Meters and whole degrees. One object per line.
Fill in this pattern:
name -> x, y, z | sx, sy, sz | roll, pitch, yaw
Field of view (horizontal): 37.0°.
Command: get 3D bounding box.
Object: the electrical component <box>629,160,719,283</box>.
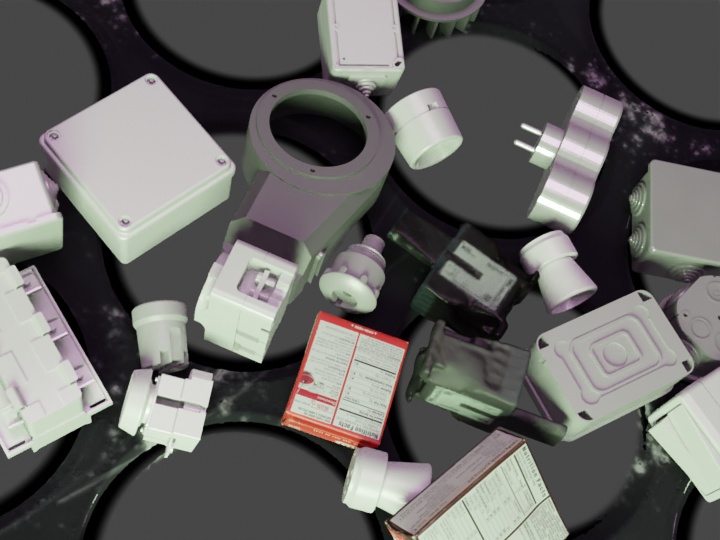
electrical component -> 0.277, -0.037, 0.907 | 0.100, 0.048, 0.099 | 11, 64, -6

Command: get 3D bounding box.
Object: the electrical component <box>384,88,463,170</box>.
electrical component -> 0.053, -0.117, 0.898 | 0.055, 0.055, 0.047 | -23, 75, -20

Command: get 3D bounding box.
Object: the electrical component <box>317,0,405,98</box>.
electrical component -> 0.000, -0.188, 0.920 | 0.062, 0.061, 0.096 | -2, 74, -12

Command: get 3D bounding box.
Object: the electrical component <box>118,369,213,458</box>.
electrical component -> -0.139, 0.098, 0.764 | 0.055, 0.048, 0.066 | 16, 63, -12

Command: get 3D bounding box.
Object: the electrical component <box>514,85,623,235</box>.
electrical component -> 0.168, -0.101, 0.914 | 0.074, 0.052, 0.138 | 25, 63, 1

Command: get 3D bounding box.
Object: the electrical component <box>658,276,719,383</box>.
electrical component -> 0.279, 0.048, 0.867 | 0.080, 0.051, 0.080 | 4, 64, -9

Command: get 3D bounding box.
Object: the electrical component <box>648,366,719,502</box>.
electrical component -> 0.275, 0.132, 0.820 | 0.061, 0.061, 0.096 | -27, 73, -21

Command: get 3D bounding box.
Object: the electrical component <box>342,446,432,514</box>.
electrical component -> 0.019, 0.153, 0.769 | 0.055, 0.045, 0.045 | 16, 63, -3

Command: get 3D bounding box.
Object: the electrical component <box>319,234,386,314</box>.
electrical component -> 0.000, 0.000, 0.839 | 0.048, 0.048, 0.062 | 27, 57, 2

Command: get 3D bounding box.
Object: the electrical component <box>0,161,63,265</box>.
electrical component -> -0.264, -0.034, 0.772 | 0.100, 0.100, 0.048 | -20, 83, -19

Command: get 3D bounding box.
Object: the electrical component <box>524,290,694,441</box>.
electrical component -> 0.187, 0.075, 0.832 | 0.113, 0.057, 0.078 | -22, 71, -20

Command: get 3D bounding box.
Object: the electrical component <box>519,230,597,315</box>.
electrical component -> 0.159, 0.002, 0.868 | 0.045, 0.045, 0.055 | -19, 70, -19

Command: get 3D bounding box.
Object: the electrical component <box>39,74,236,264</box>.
electrical component -> -0.172, -0.080, 0.834 | 0.109, 0.056, 0.108 | -36, 76, -24

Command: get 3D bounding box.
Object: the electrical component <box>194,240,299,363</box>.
electrical component -> -0.085, 0.023, 0.785 | 0.056, 0.089, 0.050 | 23, 63, 0

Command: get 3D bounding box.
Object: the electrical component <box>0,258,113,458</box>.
electrical component -> -0.238, 0.057, 0.753 | 0.079, 0.063, 0.121 | -28, 73, -22

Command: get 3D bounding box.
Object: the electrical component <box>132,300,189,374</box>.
electrical component -> -0.145, 0.050, 0.789 | 0.040, 0.040, 0.046 | -5, 72, -13
